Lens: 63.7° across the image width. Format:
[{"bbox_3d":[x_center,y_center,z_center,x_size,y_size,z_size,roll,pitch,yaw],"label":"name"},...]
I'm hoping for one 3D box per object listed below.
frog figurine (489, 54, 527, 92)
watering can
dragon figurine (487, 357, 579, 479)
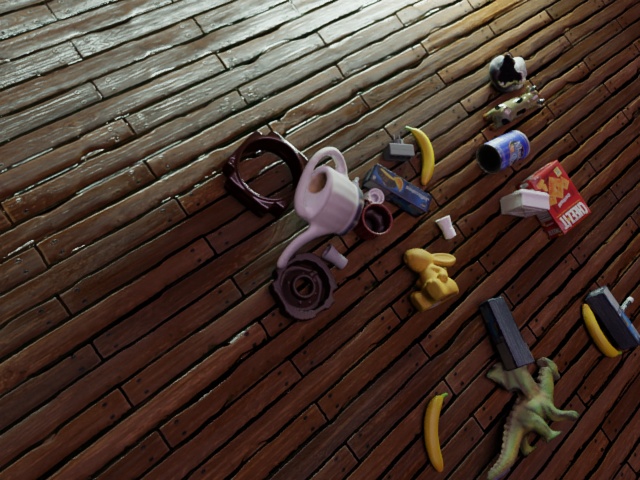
[{"bbox_3d":[0.665,-0.594,1.824,0.137,0.120,0.162,37,29,2],"label":"frog figurine"},{"bbox_3d":[0.004,-0.068,1.358,0.222,0.104,0.350,28,77,-45],"label":"watering can"},{"bbox_3d":[0.556,0.462,1.445,0.414,0.119,0.246,-20,65,-27],"label":"dragon figurine"}]
